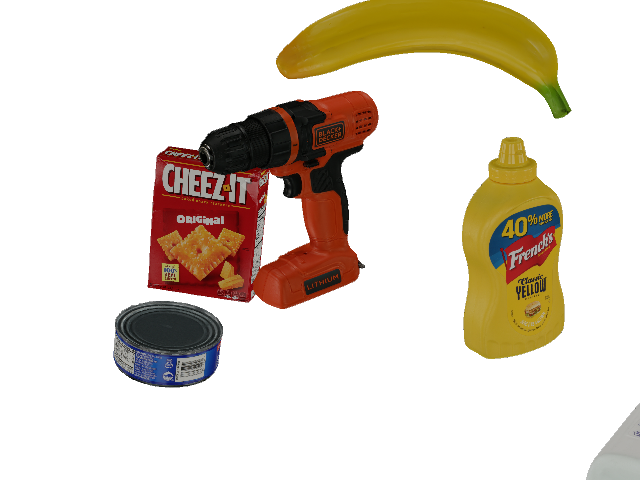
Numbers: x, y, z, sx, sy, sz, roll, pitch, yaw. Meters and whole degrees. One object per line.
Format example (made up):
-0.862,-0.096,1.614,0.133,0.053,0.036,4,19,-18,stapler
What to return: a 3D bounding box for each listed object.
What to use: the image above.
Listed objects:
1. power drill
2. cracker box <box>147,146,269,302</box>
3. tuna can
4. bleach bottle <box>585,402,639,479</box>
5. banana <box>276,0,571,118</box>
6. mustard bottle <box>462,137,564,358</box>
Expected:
-0.026,-0.035,0.976,0.184,0.188,0.057,-19,33,-32,power drill
-0.171,-0.022,1.622,0.164,0.214,0.072,9,18,7,cracker box
-0.122,0.082,0.854,0.086,0.034,0.086,7,23,-3,tuna can
0.249,0.106,0.628,0.103,0.068,0.250,19,29,32,bleach bottle
0.072,-0.127,0.689,0.197,0.069,0.037,7,-19,-8,banana
0.170,0.003,0.937,0.096,0.192,0.058,-15,23,-24,mustard bottle
